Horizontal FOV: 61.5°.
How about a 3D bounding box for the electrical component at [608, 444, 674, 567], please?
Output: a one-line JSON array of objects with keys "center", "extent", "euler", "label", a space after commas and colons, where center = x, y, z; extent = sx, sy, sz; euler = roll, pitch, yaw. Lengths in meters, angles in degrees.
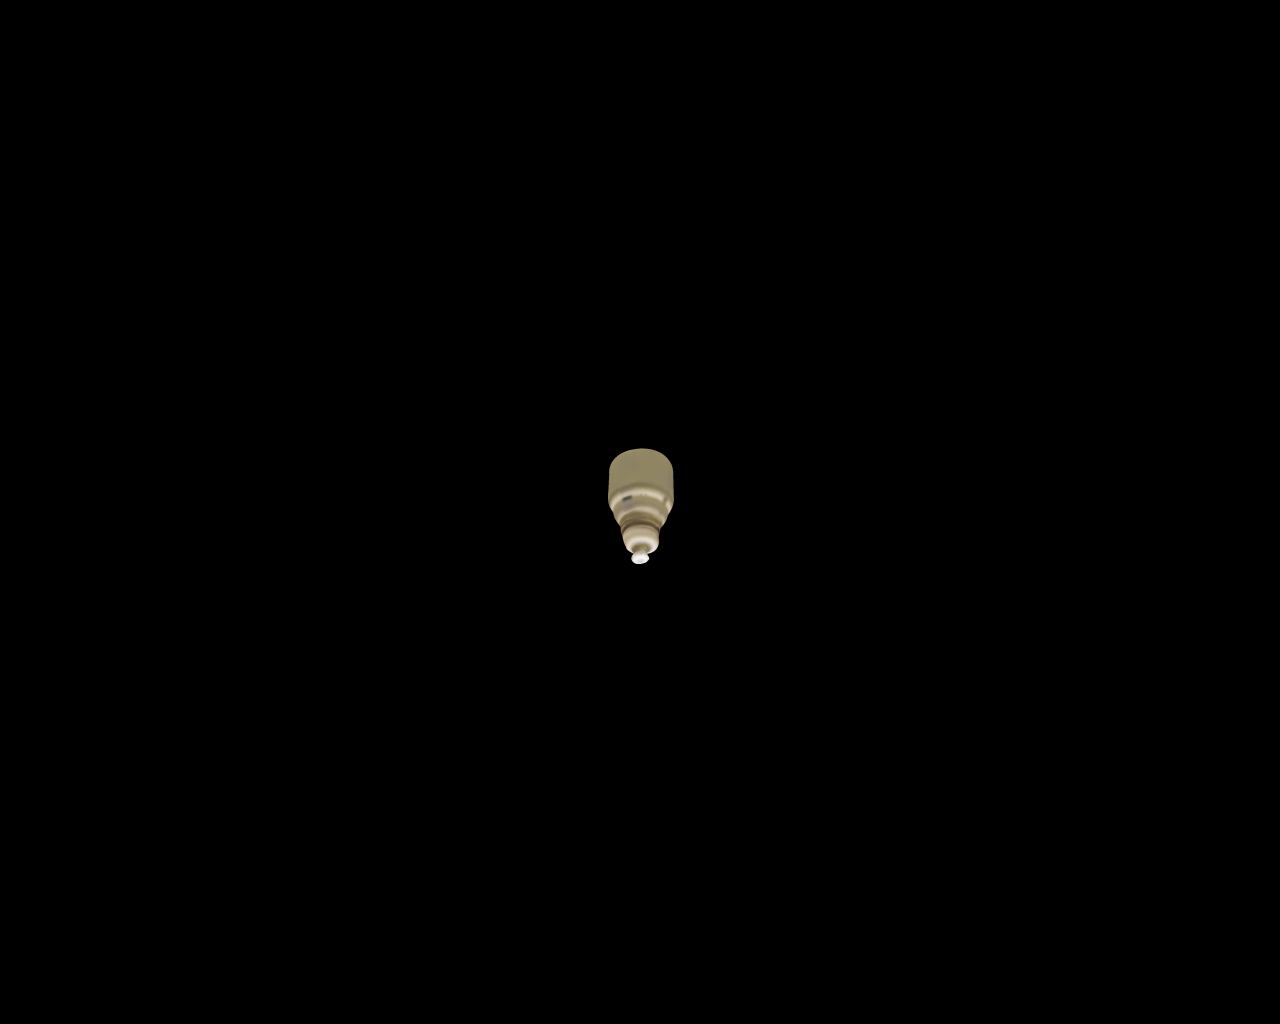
[{"center": [0.001, -0.003, 0.650], "extent": [0.040, 0.078, 0.040], "euler": [0, -36, 0], "label": "electrical component"}]
